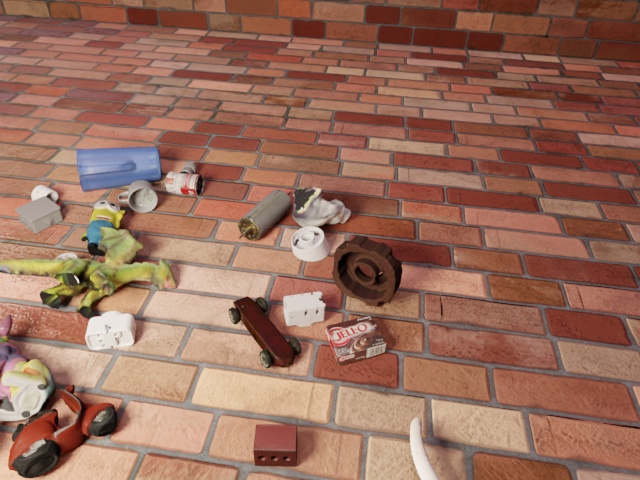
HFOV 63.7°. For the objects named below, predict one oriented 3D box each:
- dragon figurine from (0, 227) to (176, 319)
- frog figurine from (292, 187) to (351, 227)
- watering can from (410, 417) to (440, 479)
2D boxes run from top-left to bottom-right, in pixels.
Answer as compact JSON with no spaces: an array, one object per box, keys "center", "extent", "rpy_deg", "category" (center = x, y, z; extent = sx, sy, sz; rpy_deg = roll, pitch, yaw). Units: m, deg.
[{"center":[-0.550,0.052,1.249],"extent":[0.410,0.119,0.248],"rpy_deg":[20,36,2],"category":"dragon figurine"},{"center":[0.004,-0.073,1.459],"extent":[0.136,0.125,0.157],"rpy_deg":[-20,-44,40],"category":"frog figurine"},{"center":[0.174,0.449,0.794],"extent":[0.225,0.101,0.354],"rpy_deg":[20,42,20],"category":"watering can"}]
